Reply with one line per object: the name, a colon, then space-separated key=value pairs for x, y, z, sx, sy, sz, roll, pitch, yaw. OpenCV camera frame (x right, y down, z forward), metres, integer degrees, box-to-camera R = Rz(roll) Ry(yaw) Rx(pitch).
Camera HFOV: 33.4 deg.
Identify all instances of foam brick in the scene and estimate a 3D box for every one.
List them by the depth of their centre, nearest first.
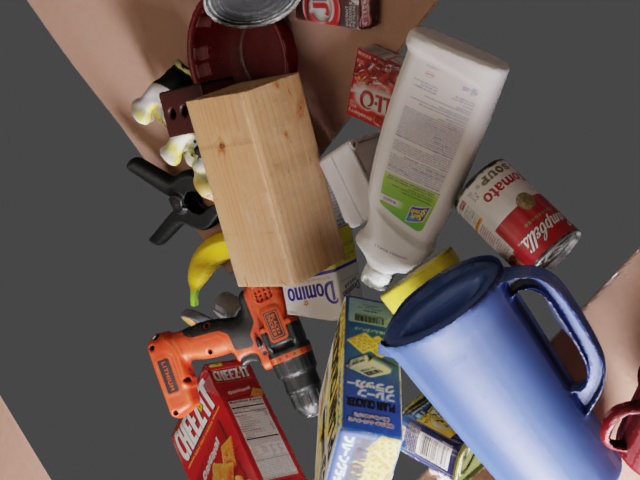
foam brick: x=-0.133 y=-0.148 z=1.187 sx=0.078 sy=0.051 sz=0.053 roll=-5 pitch=102 yaw=46

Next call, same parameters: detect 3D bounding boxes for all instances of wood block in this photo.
wood block: x=-0.056 y=-0.062 z=1.126 sx=0.091 sy=0.090 sz=0.206 roll=-2 pitch=108 yaw=42

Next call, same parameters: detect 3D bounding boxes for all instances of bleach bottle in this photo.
bleach bottle: x=0.089 y=-0.069 z=1.028 sx=0.103 sy=0.068 sz=0.251 roll=26 pitch=111 yaw=13

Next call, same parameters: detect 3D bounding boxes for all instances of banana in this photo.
banana: x=-0.111 y=0.019 z=1.323 sx=0.198 sy=0.037 sz=0.069 roll=-30 pitch=87 yaw=45

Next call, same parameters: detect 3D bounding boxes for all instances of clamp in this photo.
clamp: x=-0.178 y=-0.059 z=1.354 sx=0.172 sy=0.039 sz=0.120 roll=-12 pitch=110 yaw=40

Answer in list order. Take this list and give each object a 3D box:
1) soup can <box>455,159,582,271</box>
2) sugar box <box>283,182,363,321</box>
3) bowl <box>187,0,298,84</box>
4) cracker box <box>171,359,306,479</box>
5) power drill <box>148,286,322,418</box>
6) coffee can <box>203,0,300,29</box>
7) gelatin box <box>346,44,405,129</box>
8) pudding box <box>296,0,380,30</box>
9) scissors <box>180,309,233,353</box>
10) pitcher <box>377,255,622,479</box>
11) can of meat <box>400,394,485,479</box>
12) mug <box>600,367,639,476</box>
soup can: x=0.184 y=-0.018 z=0.998 sx=0.102 sy=0.068 sz=0.069 roll=48 pitch=133 yaw=21
sugar box: x=-0.008 y=0.002 z=1.209 sx=0.094 sy=0.048 sz=0.176 roll=3 pitch=107 yaw=43
bowl: x=-0.076 y=-0.204 z=1.189 sx=0.162 sy=0.055 sz=0.162 roll=18 pitch=118 yaw=39
cracker box: x=-0.107 y=0.285 z=1.358 sx=0.214 sy=0.071 sz=0.164 roll=59 pitch=138 yaw=34
power drill: x=-0.100 y=0.149 z=1.287 sx=0.188 sy=0.057 sz=0.184 roll=-22 pitch=83 yaw=10
coffee can: x=-0.080 y=-0.303 z=1.088 sx=0.103 sy=0.102 sz=0.140 roll=-41 pitch=53 yaw=45
gelatin box: x=0.072 y=-0.149 z=1.084 sx=0.089 sy=0.030 sz=0.073 roll=30 pitch=125 yaw=33
pudding box: x=0.017 y=-0.275 z=1.082 sx=0.090 sy=0.039 sz=0.113 roll=19 pitch=117 yaw=40
scissors: x=-0.100 y=0.127 z=1.338 sx=0.202 sy=0.016 sz=0.096 roll=9 pitch=150 yaw=44
pitcher: x=0.182 y=0.139 z=0.987 sx=0.243 sy=0.145 sz=0.149 roll=53 pitch=165 yaw=-12
can of meat: x=0.135 y=0.197 z=1.101 sx=0.084 sy=0.101 sz=0.057 roll=25 pitch=122 yaw=32
mug: x=0.298 y=0.161 z=0.928 sx=0.093 sy=0.117 sz=0.081 roll=-114 pitch=28 yaw=-48
